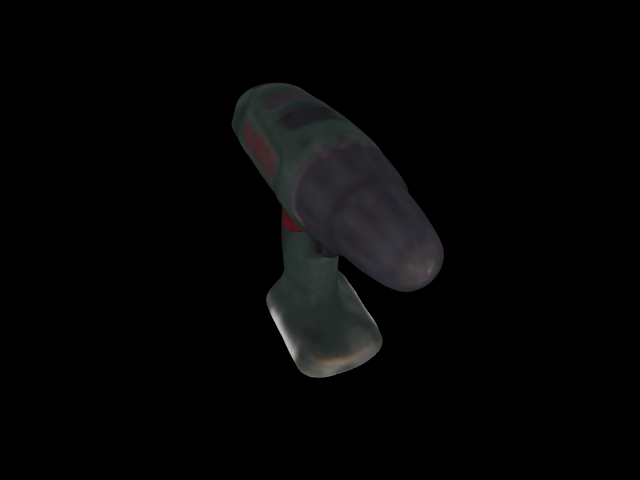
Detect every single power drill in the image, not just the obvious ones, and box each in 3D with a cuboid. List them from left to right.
[{"bbox_3d":[0.004,0.001,0.400,0.076,0.208,0.229,-20,50,-17],"label":"power drill"}]
